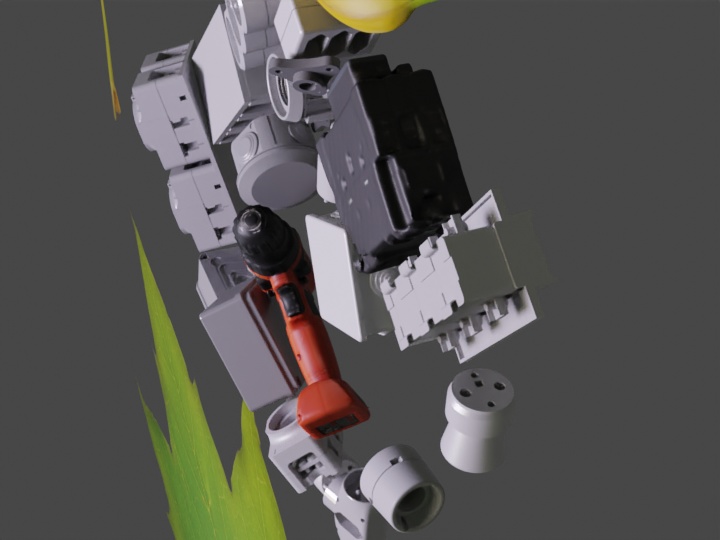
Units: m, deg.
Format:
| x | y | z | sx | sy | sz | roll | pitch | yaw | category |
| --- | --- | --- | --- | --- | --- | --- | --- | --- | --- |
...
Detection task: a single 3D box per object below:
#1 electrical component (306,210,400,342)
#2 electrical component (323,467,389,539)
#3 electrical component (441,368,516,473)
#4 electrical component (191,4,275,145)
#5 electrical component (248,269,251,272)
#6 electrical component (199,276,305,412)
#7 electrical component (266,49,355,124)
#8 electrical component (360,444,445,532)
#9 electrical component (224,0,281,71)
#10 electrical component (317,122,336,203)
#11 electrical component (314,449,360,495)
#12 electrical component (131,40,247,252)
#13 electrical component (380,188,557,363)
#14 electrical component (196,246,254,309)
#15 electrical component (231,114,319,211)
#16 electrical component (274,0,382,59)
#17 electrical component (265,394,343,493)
| x | y | z | sx | sy | sz | roll | pitch | yaw | category |
| --- | --- | --- | --- | --- | --- | --- | --- | --- | --- |
| 0.000 | 0.000 | 0.843 | 0.100 | 0.048 | 0.099 | -155 | 54 | -65 | electrical component |
| -0.007 | 0.214 | 0.994 | 0.079 | 0.043 | 0.077 | 33 | 137 | 35 | electrical component |
| 0.077 | 0.098 | 0.703 | 0.045 | 0.045 | 0.055 | -125 | 29 | -46 | electrical component |
| -0.103 | -0.180 | 0.988 | 0.150 | 0.062 | 0.089 | 157 | 99 | -70 | electrical component |
| -0.098 | -0.013 | 1.115 | 0.062 | 0.048 | 0.048 | 169 | 87 | -77 | electrical component |
| -0.095 | 0.066 | 1.041 | 0.108 | 0.056 | 0.108 | 63 | -167 | -7 | electrical component |
| -0.038 | -0.147 | 0.839 | 0.058 | 0.057 | 0.078 | 100 | 150 | -49 | electrical component |
| 0.035 | 0.175 | 0.856 | 0.047 | 0.055 | 0.055 | 44 | 143 | 51 | electrical component |
| -0.064 | -0.205 | 0.845 | 0.138 | 0.074 | 0.052 | 132 | 120 | -80 | electrical component |
| -0.013 | -0.088 | 0.834 | 0.040 | 0.040 | 0.078 | -124 | 28 | -44 | electrical component |
| -0.028 | 0.195 | 1.055 | 0.055 | 0.045 | 0.045 | -152 | 52 | -65 | electrical component |
| -0.171 | -0.124 | 1.099 | 0.105 | 0.060 | 0.186 | -93 | -13 | -60 | electrical component |
| 0.061 | 0.010 | 0.661 | 0.121 | 0.063 | 0.078 | 133 | 122 | -67 | electrical component |
| -0.126 | 0.032 | 1.169 | 0.057 | 0.078 | 0.113 | 99 | 151 | -41 | electrical component |
| -0.071 | -0.093 | 0.933 | 0.080 | 0.080 | 0.051 | 105 | 152 | -53 | electrical component |
| -0.027 | -0.194 | 0.765 | 0.047 | 0.066 | 0.076 | 128 | 126 | -66 | electrical component |
| -0.052 | 0.156 | 1.017 | 0.055 | 0.050 | 0.089 | 54 | -166 | -19 | electrical component |
